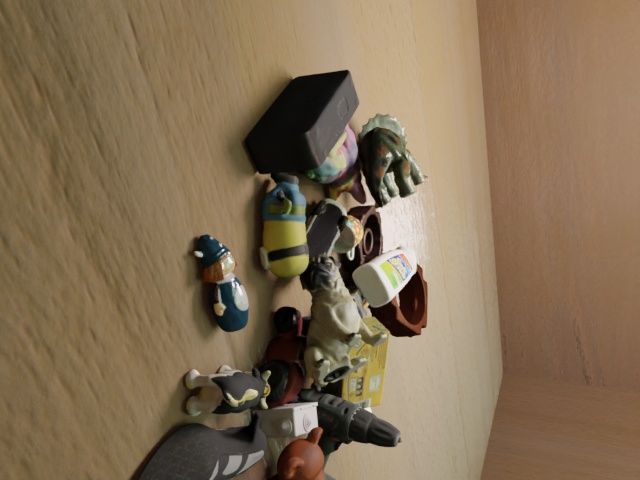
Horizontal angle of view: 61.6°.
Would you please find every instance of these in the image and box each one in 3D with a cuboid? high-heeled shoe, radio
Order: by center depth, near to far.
[{"bbox_3d":[-0.174,0.337,0.792,0.249,0.086,0.145,-17,139,-43],"label":"high-heeled shoe"},{"bbox_3d":[-0.024,-0.213,0.951,0.229,0.131,0.073,-63,142,-39],"label":"radio"}]

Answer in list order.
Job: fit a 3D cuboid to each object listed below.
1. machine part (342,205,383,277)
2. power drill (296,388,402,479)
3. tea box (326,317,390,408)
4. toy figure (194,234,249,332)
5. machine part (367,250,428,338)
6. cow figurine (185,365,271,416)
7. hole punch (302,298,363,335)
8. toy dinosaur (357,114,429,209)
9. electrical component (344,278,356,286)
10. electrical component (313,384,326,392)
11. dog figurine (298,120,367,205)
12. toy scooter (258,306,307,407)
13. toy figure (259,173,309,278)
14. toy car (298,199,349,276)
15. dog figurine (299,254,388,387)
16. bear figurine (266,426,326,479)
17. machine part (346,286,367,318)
[{"bbox_3d":[0.101,0.004,1.287,0.179,0.056,0.179,-8,99,-63],"label":"machine part"},{"bbox_3d":[0.026,0.392,1.004,0.086,0.232,0.207,-26,131,-55],"label":"power drill"},{"bbox_3d":[0.072,0.243,1.049,0.098,0.068,0.169,-4,111,-25],"label":"tea box"},{"bbox_3d":[-0.147,0.063,0.815,0.064,0.058,0.154,-126,-157,-68],"label":"toy figure"},{"bbox_3d":[0.204,0.143,1.415,0.200,0.087,0.201,35,53,-44],"label":"machine part"},{"bbox_3d":[-0.121,0.229,0.826,0.167,0.098,0.068,17,70,-62],"label":"cow figurine"},{"bbox_3d":[0.029,0.191,1.103,0.092,0.116,0.142,-34,121,-48],"label":"hole punch"},{"bbox_3d":[0.136,-0.178,1.154,0.192,0.131,0.405,60,15,-2],"label":"toy dinosaur"},{"bbox_3d":[0.073,0.122,1.273,0.094,0.021,0.063,-11,101,-62],"label":"electrical component"},{"bbox_3d":[0.009,0.340,1.145,0.078,0.045,0.102,-96,-178,-74],"label":"electrical component"},{"bbox_3d":[0.028,-0.138,1.083,0.219,0.109,0.191,69,29,-41],"label":"dog figurine"},{"bbox_3d":[-0.052,0.223,0.986,0.135,0.075,0.184,53,41,-50],"label":"toy scooter"},{"bbox_3d":[-0.061,-0.024,0.936,0.082,0.089,0.180,9,86,-57],"label":"toy figure"},{"bbox_3d":[-0.002,-0.003,1.066,0.073,0.056,0.202,32,52,-8],"label":"toy car"},{"bbox_3d":[0.004,0.141,0.958,0.121,0.172,0.191,25,24,-52],"label":"dog figurine"},{"bbox_3d":[-0.030,0.419,0.911,0.120,0.132,0.195,-38,165,-53],"label":"bear figurine"},{"bbox_3d":[0.070,0.193,1.186,0.079,0.079,0.243,-36,113,-57],"label":"machine part"}]
